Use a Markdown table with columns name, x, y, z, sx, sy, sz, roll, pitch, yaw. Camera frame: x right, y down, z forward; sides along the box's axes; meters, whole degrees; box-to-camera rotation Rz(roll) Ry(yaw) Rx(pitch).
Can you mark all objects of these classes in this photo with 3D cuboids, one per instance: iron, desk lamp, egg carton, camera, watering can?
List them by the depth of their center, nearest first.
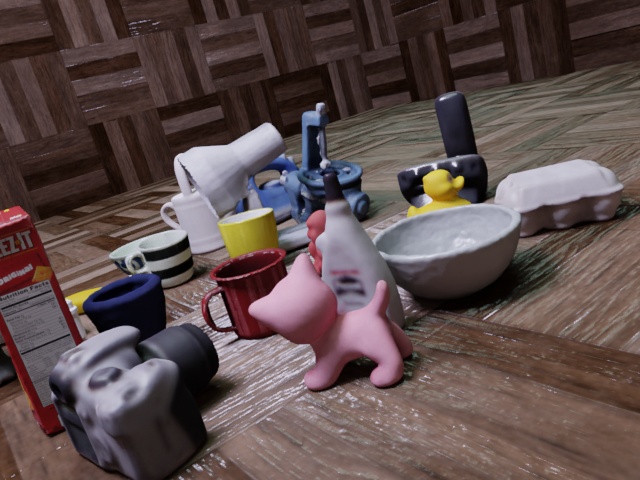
| name | x | y | z | sx | sy | sz | roll | pitch | yaw |
| --- | --- | --- | --- | --- | --- | --- | --- | --- | --- |
| camera | -0.152 | 0.124 | 0.511 | 0.142 | 0.101 | 0.137 | -1 | 21 | 43 |
| egg carton | 0.309 | -0.057 | 0.752 | 0.150 | 0.069 | 0.107 | -13 | 16 | 10 |
| desk lamp | -0.114 | -0.078 | 0.973 | 0.203 | 0.214 | 0.117 | -20 | 16 | -15 |
| watering can | -0.234 | -0.080 | 1.136 | 0.173 | 0.194 | 0.100 | -18 | 16 | -10 |
| iron | -0.104 | -0.120 | 1.250 | 0.118 | 0.141 | 0.259 | -2 | 21 | 41 |

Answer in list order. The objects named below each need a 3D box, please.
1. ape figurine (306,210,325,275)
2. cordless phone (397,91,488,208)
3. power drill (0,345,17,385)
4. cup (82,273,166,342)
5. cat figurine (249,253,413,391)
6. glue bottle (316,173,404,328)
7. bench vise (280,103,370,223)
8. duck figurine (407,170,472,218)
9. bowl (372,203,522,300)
| name | x | y | z | sx | sy | sz | roll | pitch | yaw |
| --- | --- | --- | --- | --- | --- | --- | --- | --- | --- |
| ape figurine | 0.007 | 0.003 | 0.796 | 0.076 | 0.092 | 0.078 | -13 | 16 | 11 |
| cordless phone | 0.196 | -0.145 | 0.956 | 0.147 | 0.185 | 0.094 | -11 | 16 | 17 |
| power drill | -0.474 | 0.090 | 0.745 | 0.228 | 0.208 | 0.076 | -3 | 20 | 40 |
| cup | -0.221 | 0.095 | 0.690 | 0.091 | 0.095 | 0.117 | -16 | 15 | -1 |
| cat figurine | 0.008 | 0.069 | 0.513 | 0.127 | 0.118 | 0.067 | -10 | 16 | 19 |
| glue bottle | 0.030 | 0.016 | 0.572 | 0.078 | 0.173 | 0.037 | -7 | 18 | 30 |
| bench vise | -0.017 | -0.136 | 1.067 | 0.206 | 0.220 | 0.122 | -6 | 18 | 32 |
| duck figurine | 0.179 | -0.062 | 0.868 | 0.104 | 0.086 | 0.077 | -18 | 15 | -7 |
| bowl | 0.143 | 0.020 | 0.634 | 0.167 | 0.075 | 0.167 | -15 | 15 | 4 |
